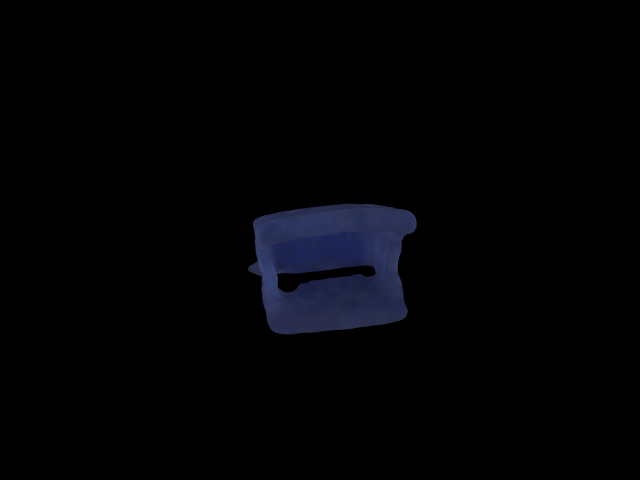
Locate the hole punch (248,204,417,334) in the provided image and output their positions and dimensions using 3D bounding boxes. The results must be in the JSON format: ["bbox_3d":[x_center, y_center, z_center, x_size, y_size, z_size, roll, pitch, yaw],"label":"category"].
[{"bbox_3d":[0.004,0.001,0.400,0.109,0.091,0.101,-6,32,-9],"label":"hole punch"}]
